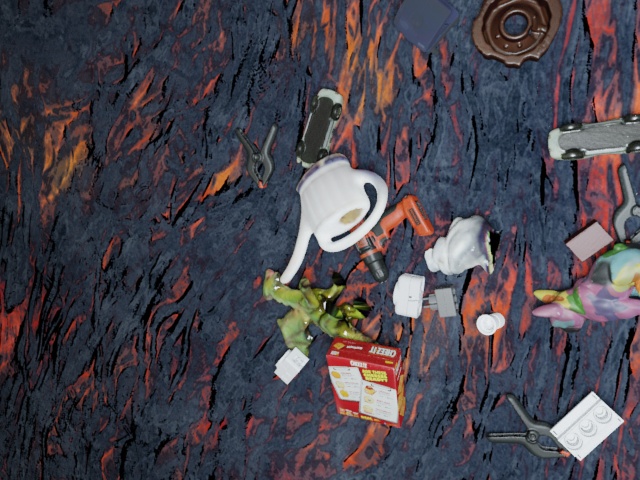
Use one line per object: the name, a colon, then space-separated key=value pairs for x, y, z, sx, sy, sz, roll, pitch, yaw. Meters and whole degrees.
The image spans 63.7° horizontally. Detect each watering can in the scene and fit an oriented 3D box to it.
watering can: x=0.004 y=-0.062 z=1.229 sx=0.344 sy=0.103 sz=0.229 roll=-36 pitch=57 yaw=22

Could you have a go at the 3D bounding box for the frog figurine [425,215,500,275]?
frog figurine: x=0.304 y=0.012 z=1.141 sx=0.159 sy=0.121 sz=0.140 roll=-3 pitch=62 yaw=32

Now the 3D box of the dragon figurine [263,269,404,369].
dragon figurine: x=0.001 y=0.221 z=1.312 sx=0.413 sy=0.124 sz=0.238 roll=49 pitch=129 yaw=9
